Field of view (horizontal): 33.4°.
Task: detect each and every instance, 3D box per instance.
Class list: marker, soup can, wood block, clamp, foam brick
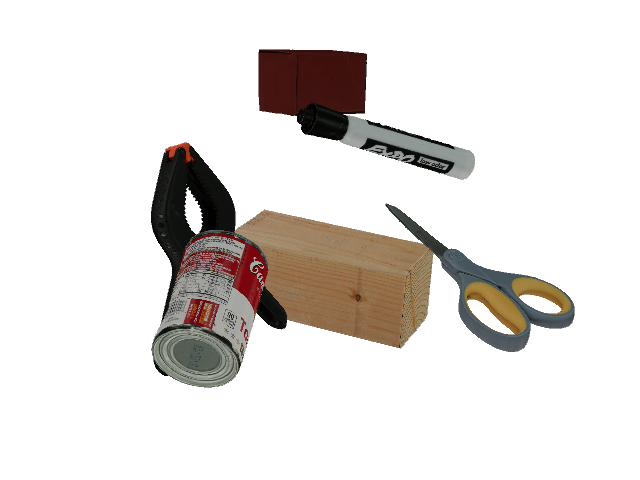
[{"bbox_3d":[0.040,-0.059,0.638,0.120,0.020,0.020,14,-7,-29],"label":"marker"},{"bbox_3d":[-0.082,0.051,0.804,0.068,0.068,0.102,0,43,13],"label":"soup can"},{"bbox_3d":[0.010,0.040,1.175,0.206,0.091,0.090,13,25,21],"label":"wood block"},{"bbox_3d":[-0.105,0.011,1.019,0.036,0.210,0.164,-8,0,43],"label":"clamp"},{"bbox_3d":[-0.006,-0.132,0.888,0.078,0.051,0.053,-7,16,-38],"label":"foam brick"}]

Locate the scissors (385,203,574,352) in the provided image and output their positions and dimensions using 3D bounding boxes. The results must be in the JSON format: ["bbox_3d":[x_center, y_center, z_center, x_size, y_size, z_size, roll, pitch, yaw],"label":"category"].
[{"bbox_3d":[0.126,0.020,0.834,0.096,0.016,0.202,-3,33,-15],"label":"scissors"}]
